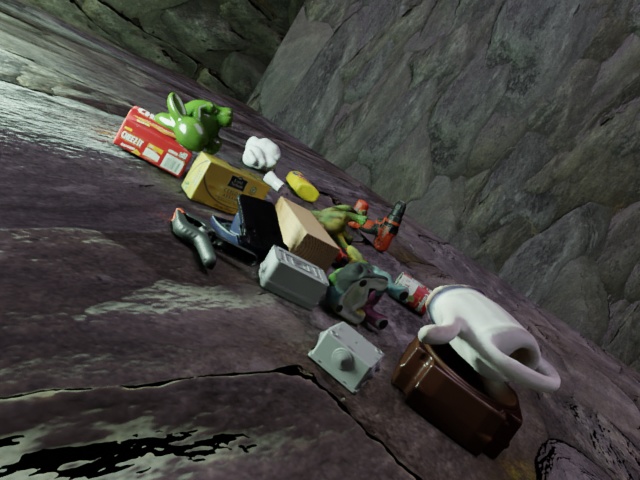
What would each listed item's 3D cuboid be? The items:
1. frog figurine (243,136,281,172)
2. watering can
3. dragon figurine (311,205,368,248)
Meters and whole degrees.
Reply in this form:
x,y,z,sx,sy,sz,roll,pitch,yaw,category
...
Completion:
x,y,z,sx,sy,sz,roll,pitch,yaw,category
-0.210,-0.305,1.796,0.139,0.122,0.158,56,7,16,frog figurine
0.250,0.148,0.844,0.345,0.103,0.228,26,13,-28,watering can
0.005,-0.076,1.501,0.242,0.121,0.415,23,13,-6,dragon figurine
